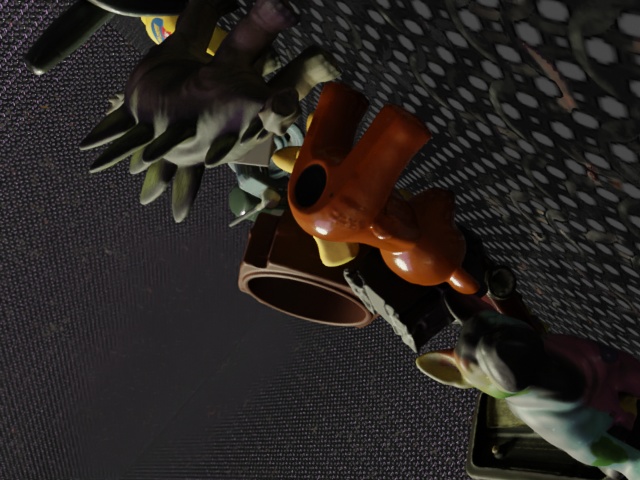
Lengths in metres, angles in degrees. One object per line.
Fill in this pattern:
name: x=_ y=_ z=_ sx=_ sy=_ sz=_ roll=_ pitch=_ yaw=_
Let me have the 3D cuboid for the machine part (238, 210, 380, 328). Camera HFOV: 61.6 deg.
machine part: x=-0.008 y=0.049 z=0.746 sx=0.201 sy=0.087 sz=0.201 roll=18 pitch=159 yaw=-4

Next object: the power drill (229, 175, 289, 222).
power drill: x=-0.068 y=-0.108 z=0.930 sx=0.232 sy=0.086 sz=0.207 roll=-6 pitch=-116 yaw=-41

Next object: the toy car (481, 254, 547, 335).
toy car: x=0.233 y=0.100 z=0.632 sx=0.202 sy=0.053 sz=0.089 roll=53 pitch=166 yaw=-5

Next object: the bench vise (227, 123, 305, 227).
bench vise: x=-0.106 y=-0.141 z=0.769 sx=0.223 sy=0.129 sz=0.241 roll=31 pitch=-148 yaw=-40

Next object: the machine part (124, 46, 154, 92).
machine part: x=-0.217 y=-0.229 z=0.864 sx=0.179 sy=0.179 sz=0.056 roll=41 pitch=177 yaw=-42

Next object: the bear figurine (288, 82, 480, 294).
bear figurine: x=0.073 y=-0.032 z=0.467 sx=0.195 sy=0.132 sz=0.120 roll=19 pitch=-165 yaw=-36

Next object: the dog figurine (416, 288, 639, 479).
dog figurine: x=0.206 y=0.130 z=0.516 sx=0.219 sy=0.108 sz=0.191 roll=25 pitch=174 yaw=11

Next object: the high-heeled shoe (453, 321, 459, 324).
high-heeled shoe: x=0.237 y=0.076 z=0.823 sx=0.248 sy=0.086 sz=0.145 roll=10 pitch=160 yaw=-43

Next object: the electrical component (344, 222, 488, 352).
electrical component: x=0.111 y=0.036 z=0.582 sx=0.115 sy=0.134 sz=0.058 roll=39 pitch=164 yaw=45

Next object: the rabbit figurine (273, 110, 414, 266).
rabbit figurine: x=0.020 y=-0.064 z=0.634 sx=0.162 sy=0.122 sz=0.173 roll=44 pitch=-161 yaw=0

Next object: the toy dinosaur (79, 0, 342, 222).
toy dinosaur: x=-0.127 y=-0.131 z=0.493 sx=0.105 sy=0.198 sz=0.472 roll=45 pitch=176 yaw=-31

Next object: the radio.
radio: x=0.288 y=0.246 z=0.656 sx=0.073 sy=0.131 sz=0.229 roll=33 pitch=150 yaw=-16

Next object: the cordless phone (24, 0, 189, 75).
cordless phone: x=-0.246 y=-0.242 z=0.585 sx=0.147 sy=0.184 sz=0.088 roll=41 pitch=175 yaw=39

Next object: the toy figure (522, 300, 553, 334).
toy figure: x=0.278 y=0.148 z=0.729 sx=0.180 sy=0.082 sz=0.089 roll=32 pitch=159 yaw=-7
